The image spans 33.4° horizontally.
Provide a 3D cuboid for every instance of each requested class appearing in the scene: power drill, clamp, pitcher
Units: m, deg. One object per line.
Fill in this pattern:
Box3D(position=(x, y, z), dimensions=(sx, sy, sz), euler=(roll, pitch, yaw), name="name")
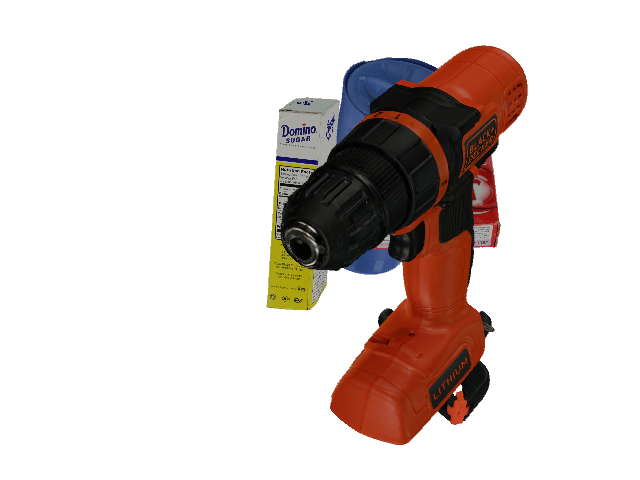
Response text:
Box3D(position=(0.043, 0.013, 0.542), dimensions=(0.057, 0.188, 0.184), euler=(25, 43, 27), name="power drill")
Box3D(position=(0.135, 0.119, 1.080), dimensions=(0.120, 0.039, 0.171), euler=(-8, 34, -9), name="clamp")
Box3D(position=(0.074, -0.070, 1.206), dimensions=(0.145, 0.243, 0.149), euler=(21, 44, 8), name="pitcher")

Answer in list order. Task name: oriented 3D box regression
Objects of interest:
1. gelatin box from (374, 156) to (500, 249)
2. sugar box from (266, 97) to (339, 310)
Box3D(position=(0.080, -0.031, 0.759), dimensions=(0.089, 0.073, 0.030), euler=(-2, -37, 4), name="gelatin box")
Box3D(position=(-0.015, -0.034, 0.946), dimensions=(0.048, 0.176, 0.093), euler=(4, 14, 9), name="sugar box")
